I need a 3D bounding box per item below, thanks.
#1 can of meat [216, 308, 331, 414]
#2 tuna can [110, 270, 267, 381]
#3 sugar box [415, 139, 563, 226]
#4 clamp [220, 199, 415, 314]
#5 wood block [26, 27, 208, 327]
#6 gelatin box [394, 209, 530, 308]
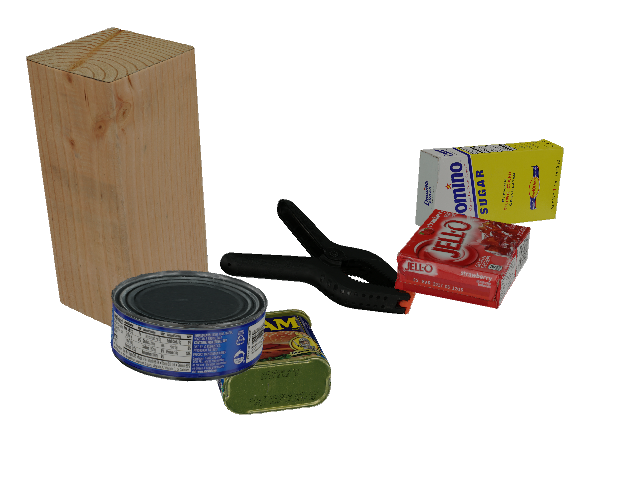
[{"bbox_3d":[-0.047,0.110,0.963,0.102,0.057,0.084,-5,27,-14],"label":"can of meat"},{"bbox_3d":[-0.073,0.046,0.592,0.086,0.034,0.086,5,17,-2],"label":"tuna can"},{"bbox_3d":[0.199,-0.064,1.254,0.176,0.093,0.048,-8,22,-26],"label":"sugar box"},{"bbox_3d":[0.002,0.032,1.189,0.210,0.036,0.164,28,35,18],"label":"clamp"},{"bbox_3d":[-0.151,-0.045,0.818,0.090,0.206,0.090,19,34,32],"label":"wood block"},{"bbox_3d":[0.100,0.011,0.745,0.073,0.030,0.089,12,26,20],"label":"gelatin box"}]
